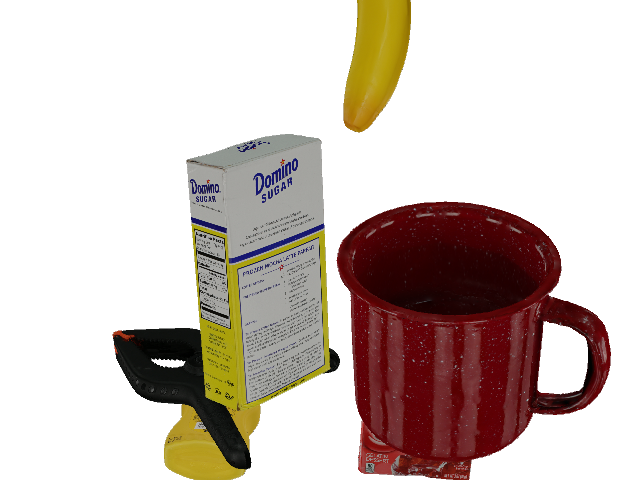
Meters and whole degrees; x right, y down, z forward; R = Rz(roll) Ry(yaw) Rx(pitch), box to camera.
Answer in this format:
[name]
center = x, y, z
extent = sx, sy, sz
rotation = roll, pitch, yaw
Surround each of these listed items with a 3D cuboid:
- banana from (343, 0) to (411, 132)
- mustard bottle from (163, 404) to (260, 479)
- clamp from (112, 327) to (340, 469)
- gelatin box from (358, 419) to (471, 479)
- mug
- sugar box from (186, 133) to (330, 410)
[banana]
center = 0.029, -0.173, 0.742
extent = 0.070, 0.198, 0.037
rotation = -17, -14, 10
[mustard bottle]
center = -0.123, 0.213, 1.292
extent = 0.096, 0.058, 0.191
rotation = 4, 24, 4
[clamp]
center = -0.098, 0.120, 0.980
extent = 0.210, 0.036, 0.164
rotation = 20, 37, 31
[gelatin box]
center = 0.076, 0.148, 0.839
extent = 0.089, 0.073, 0.030
rotation = 4, 20, 3
[mug]
center = 0.066, 0.043, 0.461
extent = 0.117, 0.081, 0.093
rotation = 11, 34, 21
[sugar box]
center = -0.041, 0.021, 0.739
extent = 0.048, 0.176, 0.093
rotation = 13, 24, 42
